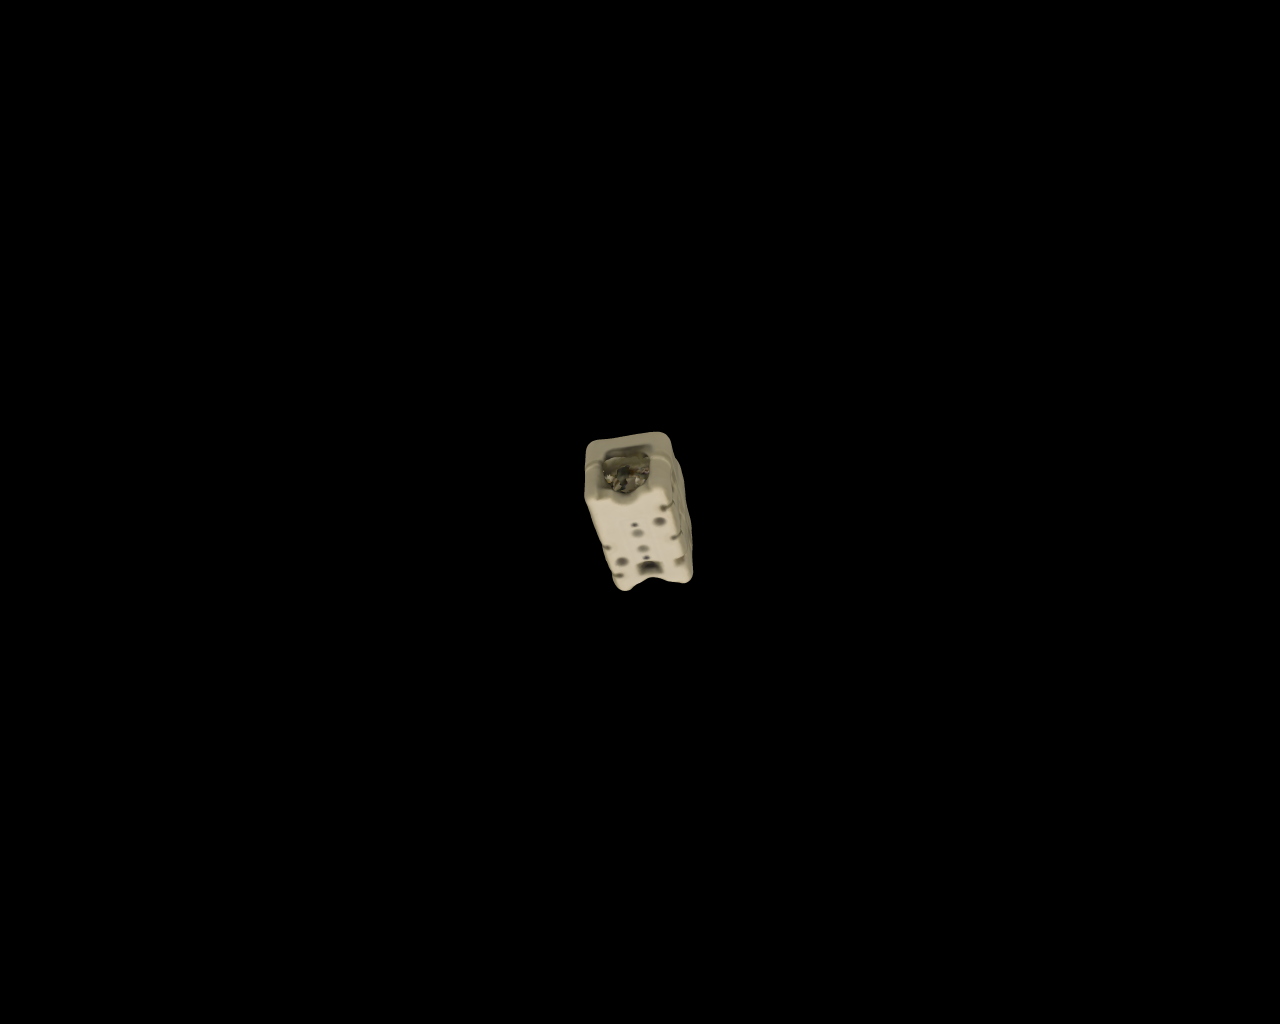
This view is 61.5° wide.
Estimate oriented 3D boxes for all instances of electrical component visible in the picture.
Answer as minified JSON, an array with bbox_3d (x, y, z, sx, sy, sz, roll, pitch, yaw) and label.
[{"bbox_3d":[0.001,-0.003,0.650,0.050,0.056,0.089,-8,-43,9],"label":"electrical component"}]
